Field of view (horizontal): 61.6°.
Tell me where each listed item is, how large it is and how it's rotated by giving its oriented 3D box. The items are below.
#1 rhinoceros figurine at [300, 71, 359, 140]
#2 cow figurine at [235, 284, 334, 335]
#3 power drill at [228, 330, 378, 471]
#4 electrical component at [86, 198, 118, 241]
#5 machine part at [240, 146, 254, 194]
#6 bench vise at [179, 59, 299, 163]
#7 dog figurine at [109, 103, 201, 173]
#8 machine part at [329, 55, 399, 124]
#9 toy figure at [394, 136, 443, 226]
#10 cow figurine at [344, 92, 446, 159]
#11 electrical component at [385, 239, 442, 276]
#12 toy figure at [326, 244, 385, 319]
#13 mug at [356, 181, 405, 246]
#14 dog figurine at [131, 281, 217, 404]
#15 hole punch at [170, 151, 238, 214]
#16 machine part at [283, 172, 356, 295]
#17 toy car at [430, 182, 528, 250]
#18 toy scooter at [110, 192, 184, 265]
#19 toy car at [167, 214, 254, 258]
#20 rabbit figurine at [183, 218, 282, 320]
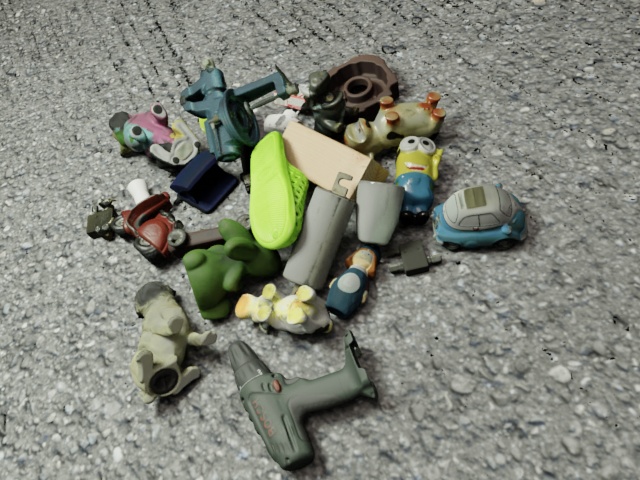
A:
[{"bbox_3d":[0.016,-0.261,1.082,0.112,0.190,0.073,36,76,20],"label":"rhinoceros figurine"},{"bbox_3d":[-0.061,0.124,0.917,0.168,0.098,0.068,-2,59,38],"label":"cow figurine"},{"bbox_3d":[-0.027,0.218,0.841,0.207,0.085,0.232,-23,55,-4],"label":"power drill"},{"bbox_3d":[-0.473,-0.045,1.168,0.078,0.045,0.102,-11,55,7],"label":"electrical component"},{"bbox_3d":[-0.144,-0.171,1.155,0.084,0.039,0.139,-25,68,9],"label":"machine part"},{"bbox_3d":[-0.154,-0.278,1.068,0.241,0.128,0.223,-18,67,21],"label":"bench vise"},{"bbox_3d":[-0.391,-0.226,1.237,0.219,0.191,0.108,-2,52,57],"label":"dog figurine"},{"bbox_3d":[0.086,-0.327,1.186,0.179,0.056,0.179,-8,57,12],"label":"machine part"},{"bbox_3d":[0.173,-0.111,1.001,0.082,0.089,0.180,14,66,-20],"label":"toy figure"},{"bbox_3d":[0.143,-0.218,1.070,0.195,0.127,0.085,-9,54,-7],"label":"cow figurine"},{"bbox_3d":[0.164,0.029,0.946,0.094,0.021,0.063,-13,54,8],"label":"electrical component"},{"bbox_3d":[0.065,0.063,0.933,0.064,0.058,0.154,35,65,-9],"label":"toy figure"},{"bbox_3d":[0.095,-0.047,0.946,0.081,0.110,0.107,9,91,-19],"label":"mug"},{"bbox_3d":[-0.294,0.173,0.953,0.172,0.121,0.191,-51,40,-13],"label":"dog figurine"},{"bbox_3d":[-0.256,-0.134,1.140,0.116,0.092,0.142,26,70,33],"label":"hole punch"},{"bbox_3d":[-0.002,-0.003,0.939,0.079,0.079,0.243,23,96,28],"label":"machine part"},{"bbox_3d":[0.270,-0.048,0.918,0.162,0.102,0.109,-4,55,11],"label":"toy car"},{"bbox_3d":[-0.341,-0.035,1.107,0.184,0.075,0.135,32,69,36],"label":"toy scooter"},{"bbox_3d":[-0.193,-0.005,1.032,0.202,0.089,0.053,-13,58,9],"label":"toy car"},{"bbox_3d":[-0.156,0.037,0.972,0.170,0.158,0.121,-17,43,-14],"label":"rabbit figurine"}]
